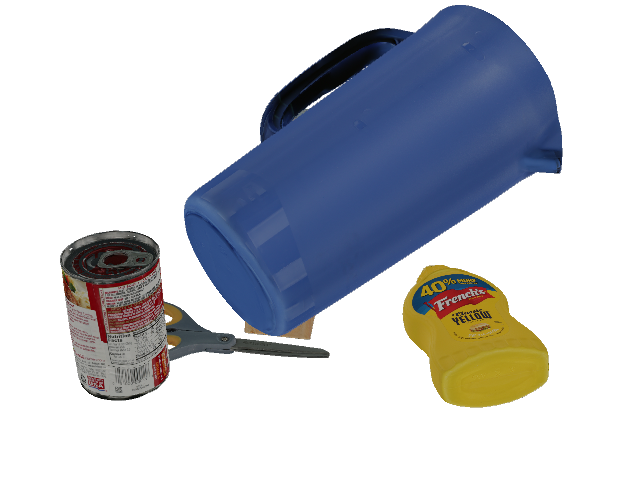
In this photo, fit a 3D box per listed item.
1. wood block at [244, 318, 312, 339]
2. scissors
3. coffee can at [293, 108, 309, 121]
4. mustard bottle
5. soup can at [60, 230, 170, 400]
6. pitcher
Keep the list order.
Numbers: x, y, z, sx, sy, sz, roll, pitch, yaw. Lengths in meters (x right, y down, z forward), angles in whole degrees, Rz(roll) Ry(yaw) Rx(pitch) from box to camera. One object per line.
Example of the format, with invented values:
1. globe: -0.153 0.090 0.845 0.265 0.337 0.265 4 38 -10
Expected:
1. wood block: -0.046 0.013 1.385 0.090 0.206 0.090 6 24 2
2. scissors: -0.099 0.085 0.993 0.201 0.016 0.096 -2 32 -11
3. coffee can: 0.003 -0.063 1.121 0.103 0.140 0.103 3 13 -1
4. mustard bottle: 0.127 0.073 0.962 0.096 0.058 0.192 -12 27 -7
5. soup can: -0.143 0.054 0.755 0.068 0.102 0.068 -1 29 0
6. pitcher: 0.026 -0.051 0.720 0.242 0.145 0.149 -35 12 -19
